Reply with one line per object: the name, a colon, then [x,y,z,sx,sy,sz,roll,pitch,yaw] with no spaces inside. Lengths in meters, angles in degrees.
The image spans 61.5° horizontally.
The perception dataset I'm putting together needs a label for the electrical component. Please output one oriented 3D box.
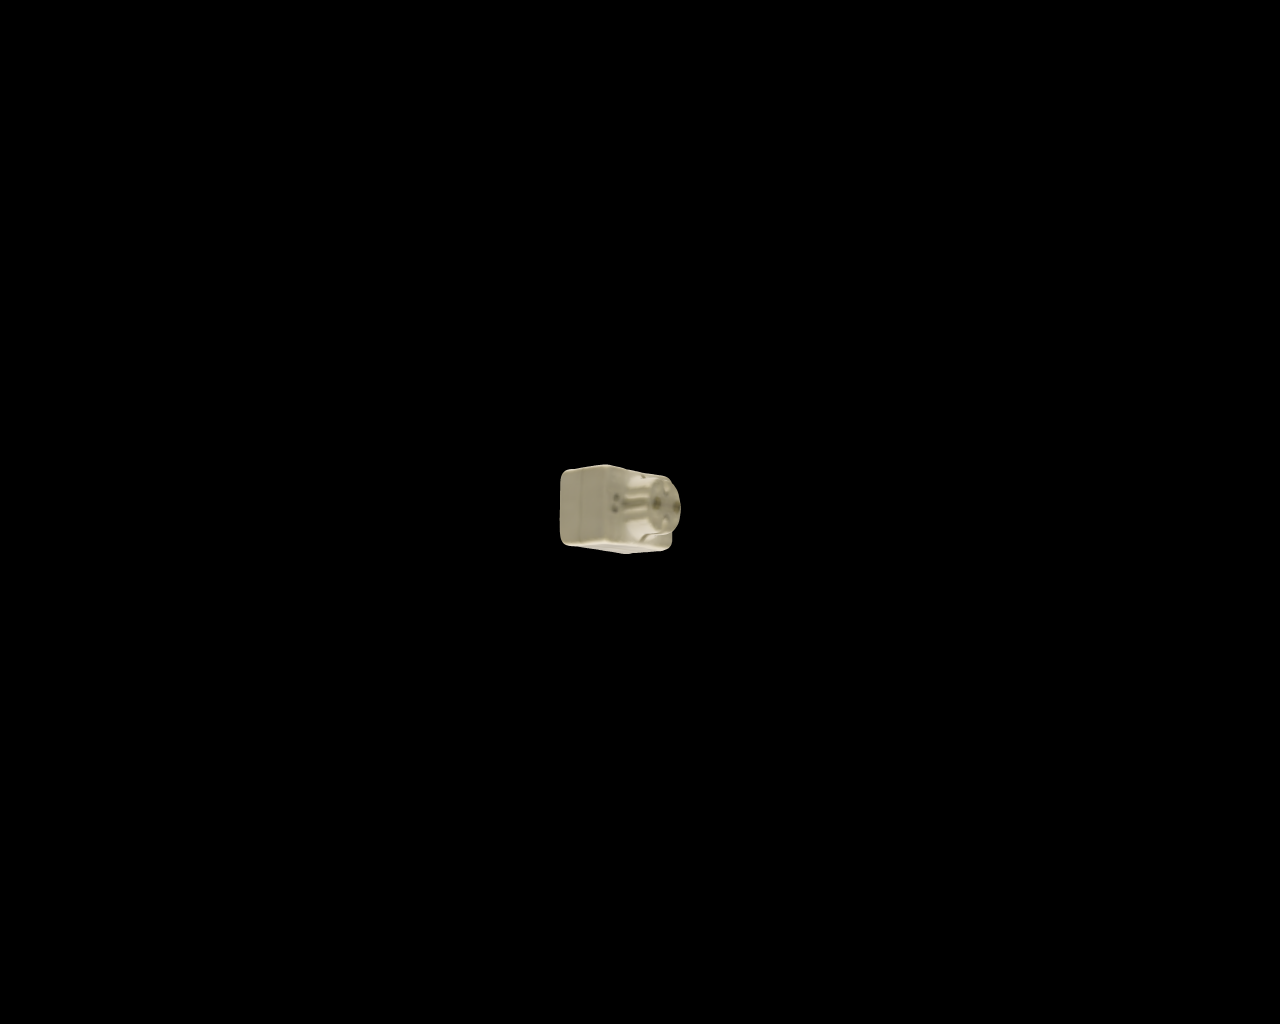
electrical component: [0.001,-0.003,0.650,0.076,0.047,0.066,-7,-11,39]
